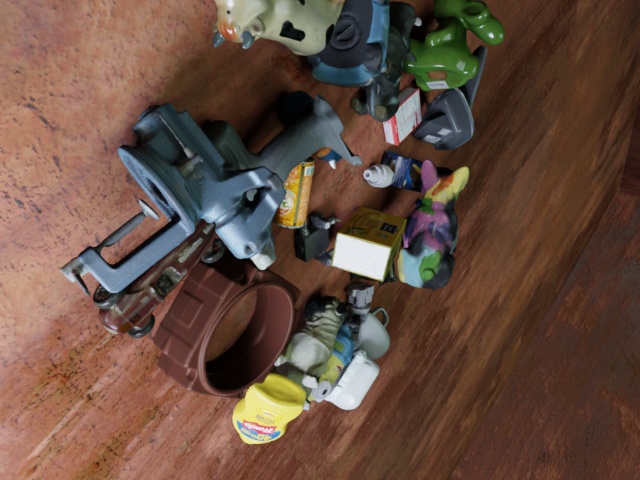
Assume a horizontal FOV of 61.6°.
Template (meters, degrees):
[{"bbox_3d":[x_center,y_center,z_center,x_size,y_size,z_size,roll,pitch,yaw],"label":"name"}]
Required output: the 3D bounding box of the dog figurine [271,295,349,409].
[{"bbox_3d":[-0.026,0.207,0.997,0.172,0.121,0.190,-49,-179,40],"label":"dog figurine"}]

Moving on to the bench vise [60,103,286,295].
[{"bbox_3d":[-0.164,-0.020,0.599,0.240,0.129,0.223,-42,116,-18],"label":"bench vise"}]

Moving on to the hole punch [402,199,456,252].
[{"bbox_3d":[0.250,-0.020,1.200,0.092,0.116,0.142,-56,146,-27],"label":"hole punch"}]

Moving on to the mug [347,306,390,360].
[{"bbox_3d":[0.107,0.190,1.165,0.109,0.081,0.107,-45,133,-16],"label":"mug"}]

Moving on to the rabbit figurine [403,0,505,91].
[{"bbox_3d":[0.230,-0.366,0.939,0.121,0.159,0.170,18,81,-46],"label":"rabbit figurine"}]

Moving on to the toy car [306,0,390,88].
[{"bbox_3d":[0.048,-0.295,0.774,0.103,0.109,0.161,-12,111,-75],"label":"toy car"}]

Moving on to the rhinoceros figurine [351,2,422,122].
[{"bbox_3d":[0.114,-0.286,0.878,0.112,0.073,0.190,-19,125,-45],"label":"rhinoceros figurine"}]

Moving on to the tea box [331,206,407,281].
[{"bbox_3d":[0.091,0.002,0.962,0.169,0.098,0.068,-49,152,-66],"label":"tea box"}]

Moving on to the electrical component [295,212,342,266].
[{"bbox_3d":[-0.002,-0.001,0.928,0.078,0.045,0.102,-30,133,-42],"label":"electrical component"}]

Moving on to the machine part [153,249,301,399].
[{"bbox_3d":[-0.129,0.130,0.805,0.201,0.087,0.201,-61,147,-6],"label":"machine part"}]

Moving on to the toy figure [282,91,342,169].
[{"bbox_3d":[-0.007,-0.164,0.809,0.064,0.058,0.154,-53,150,-6],"label":"toy figure"}]

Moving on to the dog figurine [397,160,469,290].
[{"bbox_3d":[0.219,-0.038,1.026,0.191,0.109,0.219,-60,158,-58],"label":"dog figurine"}]

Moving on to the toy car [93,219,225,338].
[{"bbox_3d":[-0.196,0.040,0.690,0.202,0.053,0.089,-47,139,-22],"label":"toy car"}]

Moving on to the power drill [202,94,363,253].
[{"bbox_3d":[-0.050,-0.088,0.735,0.207,0.086,0.231,-28,132,4],"label":"power drill"}]

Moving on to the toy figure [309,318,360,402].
[{"bbox_3d":[0.010,0.236,1.067,0.180,0.089,0.082,-59,134,-24],"label":"toy figure"}]

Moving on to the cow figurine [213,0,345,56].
[{"bbox_3d":[-0.057,-0.278,0.651,0.195,0.086,0.127,4,101,-55],"label":"cow figurine"}]

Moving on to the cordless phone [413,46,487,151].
[{"bbox_3d":[0.263,-0.276,1.044,0.146,0.089,0.184,153,-42,-83],"label":"cordless phone"}]

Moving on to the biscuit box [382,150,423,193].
[{"bbox_3d":[0.197,-0.132,1.099,0.202,0.059,0.062,2,110,-54],"label":"biscuit box"}]

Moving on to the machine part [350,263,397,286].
[{"bbox_3d":[0.112,0.054,1.108,0.139,0.039,0.084,-1,87,-48],"label":"machine part"}]
